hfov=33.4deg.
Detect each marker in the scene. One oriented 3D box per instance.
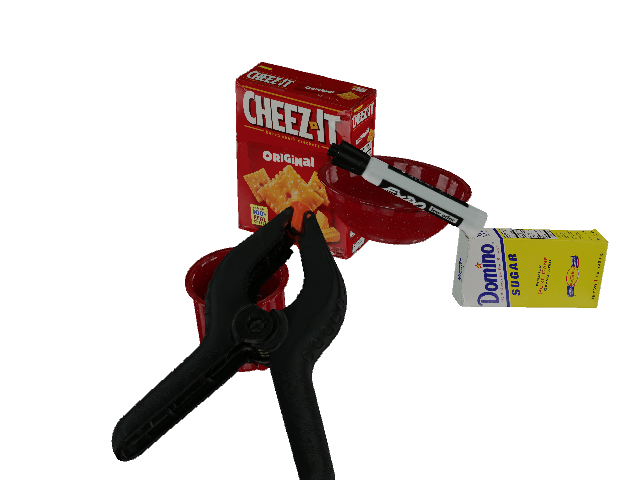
[{"bbox_3d":[0.060,-0.038,0.747,0.121,0.020,0.020,27,-4,-7],"label":"marker"}]

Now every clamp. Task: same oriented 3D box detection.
[{"bbox_3d":[-0.024,0.061,0.575,0.120,0.171,0.039,22,-22,13],"label":"clamp"}]

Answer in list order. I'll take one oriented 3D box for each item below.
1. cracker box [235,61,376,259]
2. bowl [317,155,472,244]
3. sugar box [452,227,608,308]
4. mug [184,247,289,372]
[{"bbox_3d":[-0.021,-0.096,1.324,0.164,0.214,0.072,17,36,23],"label":"cracker box"},{"bbox_3d":[0.074,-0.038,1.117,0.162,0.055,0.162,5,22,-2],"label":"bowl"},{"bbox_3d":[0.254,0.034,1.303,0.176,0.093,0.048,-1,21,-10],"label":"sugar box"},{"bbox_3d":[-0.067,0.071,0.961,0.093,0.081,0.117,-17,37,-18],"label":"mug"}]
